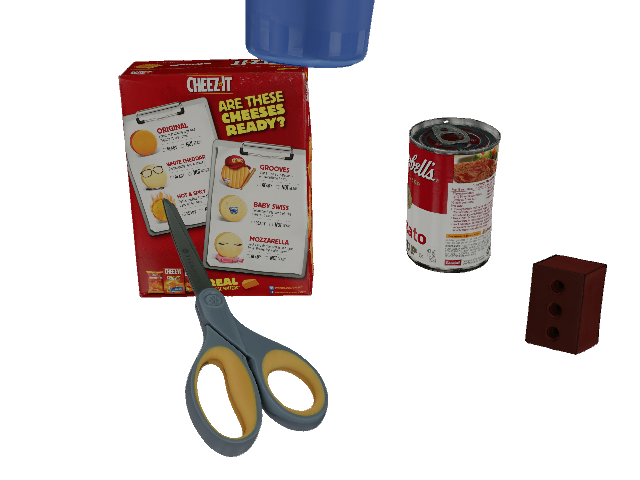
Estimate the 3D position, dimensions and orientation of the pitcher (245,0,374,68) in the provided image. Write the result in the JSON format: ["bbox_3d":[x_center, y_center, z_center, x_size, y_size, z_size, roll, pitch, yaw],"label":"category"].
[{"bbox_3d":[0.002,-0.271,0.896,0.145,0.243,0.149,7,18,8],"label":"pitcher"}]

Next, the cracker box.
[{"bbox_3d":[-0.090,-0.056,0.981,0.164,0.214,0.072,-1,22,2],"label":"cracker box"}]

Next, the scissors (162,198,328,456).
[{"bbox_3d":[-0.050,0.049,0.678,0.096,0.202,0.016,7,-46,-18],"label":"scissors"}]

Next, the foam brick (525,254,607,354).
[{"bbox_3d":[0.223,0.058,0.972,0.053,0.078,0.051,12,18,34],"label":"foam brick"}]

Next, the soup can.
[{"bbox_3d":[0.100,-0.035,0.816,0.068,0.102,0.068,0,28,0],"label":"soup can"}]
